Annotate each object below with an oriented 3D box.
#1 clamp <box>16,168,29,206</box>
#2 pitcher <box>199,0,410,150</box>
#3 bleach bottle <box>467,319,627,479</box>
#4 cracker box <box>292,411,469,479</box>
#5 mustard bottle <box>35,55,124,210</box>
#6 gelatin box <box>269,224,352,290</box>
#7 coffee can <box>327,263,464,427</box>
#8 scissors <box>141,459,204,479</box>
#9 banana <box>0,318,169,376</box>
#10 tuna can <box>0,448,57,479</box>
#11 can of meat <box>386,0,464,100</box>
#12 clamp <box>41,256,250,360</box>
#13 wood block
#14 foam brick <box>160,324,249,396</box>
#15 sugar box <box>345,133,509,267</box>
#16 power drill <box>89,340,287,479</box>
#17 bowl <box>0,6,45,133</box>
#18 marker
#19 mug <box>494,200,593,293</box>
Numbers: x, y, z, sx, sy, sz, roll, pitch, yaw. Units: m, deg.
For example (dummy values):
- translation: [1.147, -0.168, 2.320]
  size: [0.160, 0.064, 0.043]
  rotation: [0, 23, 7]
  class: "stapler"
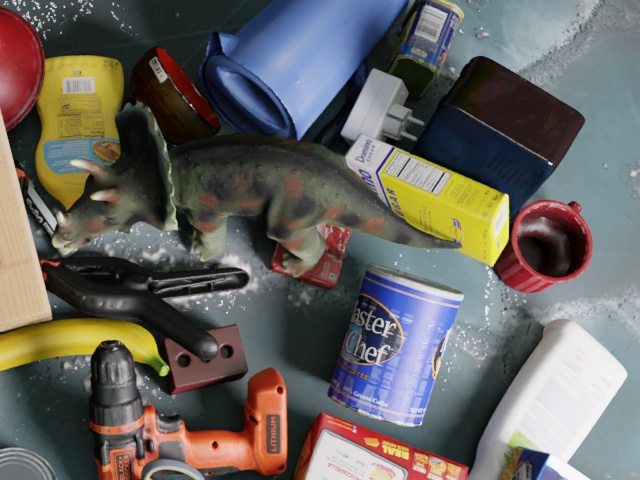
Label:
- translation: [-0.366, -0.010, 1.073]
  size: [0.120, 0.039, 0.171]
  rotation: [34, 76, -6]
  class: "clamp"
- translation: [-0.003, -0.213, 1.177]
  size: [0.145, 0.149, 0.242]
  rotation: [34, 66, 15]
  class: "pitcher"
- translation: [0.215, 0.208, 1.127]
  size: [0.102, 0.068, 0.250]
  rotation: [42, 72, -1]
  class: "bleach bottle"
- translation: [0.042, 0.294, 1.028]
  size: [0.164, 0.072, 0.213]
  rotation: [21, 51, -5]
  class: "cracker box"
- translation: [-0.249, -0.095, 1.116]
  size: [0.096, 0.058, 0.191]
  rotation: [-3, 75, -13]
  class: "mustard bottle"
- translation: [-0.008, 0.002, 1.155]
  size: [0.073, 0.030, 0.089]
  rotation: [19, 70, -5]
  class: "gelatin box"
- translation: [0.076, 0.105, 1.082]
  size: [0.102, 0.103, 0.140]
  rotation: [17, 93, -7]
  class: "coffee can"
- translation: [-0.105, 0.279, 1.037]
  size: [0.096, 0.016, 0.201]
  rotation: [-44, 120, 8]
  class: "scissors"
- translation: [-0.248, 0.105, 1.058]
  size: [0.197, 0.069, 0.037]
  rotation: [0, 115, -6]
  class: "banana"
- translation: [-0.294, 0.243, 1.021]
  size: [0.086, 0.034, 0.086]
  rotation: [3, 73, -11]
  class: "tuna can"
- translation: [0.114, -0.215, 1.208]
  size: [0.057, 0.102, 0.084]
  rotation: [23, 73, -4]
  class: "can of meat"
- translation: [-0.177, 0.050, 1.079]
  size: [0.210, 0.164, 0.036]
  rotation: [15, 115, 9]
  class: "clamp"
- translation: [-0.325, -0.016, 1.015]
  size: [0.090, 0.090, 0.206]
  rotation: [-14, 85, -15]
  class: "wood block"
- translation: [-0.119, 0.122, 1.085]
  size: [0.078, 0.051, 0.053]
  rotation: [-11, 76, -15]
  class: "foam brick"
- translation: [0.112, -0.042, 1.129]
  size: [0.176, 0.093, 0.048]
  rotation: [23, 65, 22]
  class: "sugar box"
- translation: [-0.127, 0.174, 1.031]
  size: [0.187, 0.057, 0.184]
  rotation: [-6, 110, -14]
  class: "power drill"
- translation: [-0.367, -0.180, 1.091]
  size: [0.162, 0.055, 0.162]
  rotation: [-2, 75, 8]
  class: "bowl"
- translation: [-0.293, -0.035, 1.110]
  size: [0.020, 0.020, 0.121]
  rotation: [-33, 83, -19]
  class: "marker"
- translation: [0.248, 0.003, 1.183]
  size: [0.093, 0.082, 0.117]
  rotation: [38, 70, 1]
  class: "mug"
